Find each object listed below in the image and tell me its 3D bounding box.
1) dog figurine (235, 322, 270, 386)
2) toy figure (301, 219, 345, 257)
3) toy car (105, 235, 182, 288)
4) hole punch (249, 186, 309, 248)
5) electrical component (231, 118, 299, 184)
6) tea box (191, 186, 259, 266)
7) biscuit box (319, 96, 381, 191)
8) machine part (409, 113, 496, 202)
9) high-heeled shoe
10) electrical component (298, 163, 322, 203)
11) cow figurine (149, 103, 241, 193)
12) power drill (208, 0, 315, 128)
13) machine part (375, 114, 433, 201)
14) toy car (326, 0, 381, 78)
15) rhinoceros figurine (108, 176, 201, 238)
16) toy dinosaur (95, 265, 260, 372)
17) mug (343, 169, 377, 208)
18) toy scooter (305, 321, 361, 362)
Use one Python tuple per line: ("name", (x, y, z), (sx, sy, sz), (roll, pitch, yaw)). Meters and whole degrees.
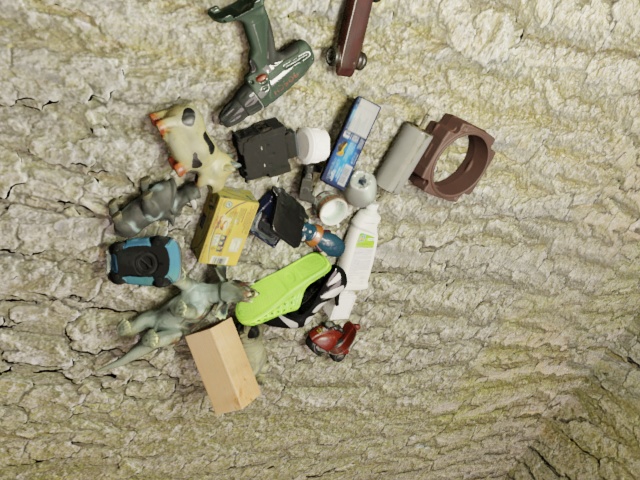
("dog figurine", (-0.173, 0.282, 1.428), (0.172, 0.121, 0.190), (-33, 144, -76))
("toy figure", (-0.002, -0.003, 1.351), (0.154, 0.064, 0.058), (29, 142, -36))
("toy car", (-0.364, 0.047, 1.140), (0.162, 0.103, 0.109), (-4, 88, 1))
("hole punch", (-0.100, -0.047, 1.250), (0.142, 0.092, 0.116), (37, 56, -42))
("electrical component", (-0.114, -0.194, 1.149), (0.134, 0.058, 0.114), (-21, 132, -15))
("tea box", (-0.214, -0.031, 1.199), (0.098, 0.068, 0.169), (9, 116, -36))
("biscuit box", (0.065, -0.212, 1.194), (0.059, 0.063, 0.202), (24, 96, -8))
("machine part", (0.340, -0.207, 1.386), (0.201, 0.087, 0.201), (12, 115, -38))
("high-heeled shoe", (-0.046, 0.146, 1.401), (0.249, 0.086, 0.145), (-15, 130, -8))
("electrical component", (-0.023, -0.132, 1.243), (0.045, 0.078, 0.102), (9, 113, -8))
("cow figurine", (-0.241, -0.179, 1.069), (0.127, 0.086, 0.194), (-27, 126, -13))
("power drill", (-0.130, -0.345, 1.015), (0.232, 0.086, 0.207), (-33, 129, -8))
("machine part", (0.202, -0.199, 1.317), (0.079, 0.079, 0.243), (13, 114, -36))
("toy car", (0.066, -0.433, 1.084), (0.089, 0.053, 0.202), (-8, 122, -39))
("rhinoceros figurine", (-0.336, -0.067, 1.099), (0.190, 0.073, 0.111), (-30, 131, -8))
("toy dinosaur", (-0.328, 0.179, 1.255), (0.405, 0.131, 0.192), (-35, 155, 15))
("mug", (0.086, -0.133, 1.272), (0.081, 0.110, 0.107), (-63, 176, -10))
("toy scooter", (0.048, 0.283, 1.577), (0.135, 0.075, 0.183), (-47, 136, 8))
